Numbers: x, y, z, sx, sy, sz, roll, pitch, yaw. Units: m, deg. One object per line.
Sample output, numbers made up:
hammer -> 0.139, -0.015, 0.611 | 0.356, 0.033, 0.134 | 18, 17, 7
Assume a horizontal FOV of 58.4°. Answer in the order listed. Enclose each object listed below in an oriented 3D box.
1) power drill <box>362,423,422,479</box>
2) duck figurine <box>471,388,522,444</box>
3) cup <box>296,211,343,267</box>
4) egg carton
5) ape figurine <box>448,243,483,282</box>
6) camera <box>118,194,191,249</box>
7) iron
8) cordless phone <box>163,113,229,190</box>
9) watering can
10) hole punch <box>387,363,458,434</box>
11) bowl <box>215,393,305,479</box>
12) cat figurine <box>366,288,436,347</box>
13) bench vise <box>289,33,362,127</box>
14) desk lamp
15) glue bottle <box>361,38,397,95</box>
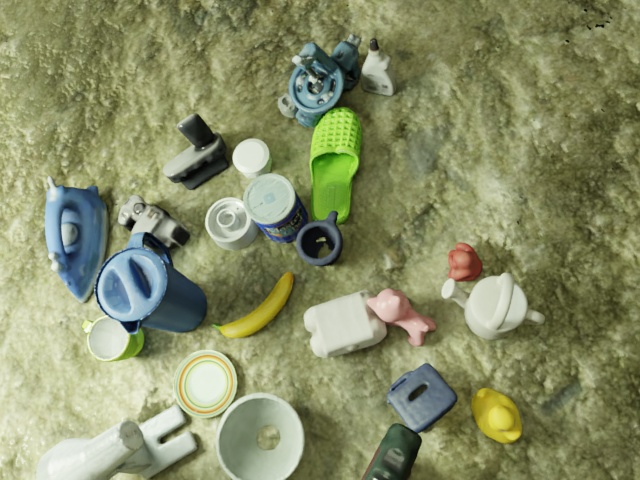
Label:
power drill -> 0.098, 0.417, 0.947 | 0.075, 0.209, 0.230 | 24, 79, 16
duck figurine -> 0.314, 0.309, 1.008 | 0.077, 0.086, 0.104 | -36, 71, -2
cup -> 0.011, 0.004, 1.145 | 0.091, 0.095, 0.118 | 22, 78, 15
egg carton -> 0.048, 0.164, 1.104 | 0.150, 0.069, 0.107 | -19, 71, 3
ape figurine -> 0.273, 0.042, 1.091 | 0.076, 0.092, 0.078 | 34, 82, 17
camera -> -0.373, -0.009, 1.209 | 0.143, 0.101, 0.137 | 29, 80, 16
iron -> -0.534, -0.004, 1.213 | 0.118, 0.141, 0.258 | -10, 72, 7
cordless phone -> -0.281, -0.195, 1.205 | 0.147, 0.185, 0.094 | -37, 71, -3
watering can -> 0.305, 0.115, 1.010 | 0.172, 0.194, 0.101 | -5, 73, 8
hole punch -> 0.181, 0.285, 1.035 | 0.109, 0.091, 0.101 | -39, 71, -3
bowl -> -0.103, 0.371, 1.065 | 0.167, 0.075, 0.167 | -3, 73, 9
cat figurine -> 0.153, 0.137, 1.069 | 0.127, 0.118, 0.067 | 34, 82, 17
bench vise -> 0.001, -0.363, 1.189 | 0.121, 0.220, 0.207 | 17, 77, 14
desk lamp -> -0.361, 0.383, 1.031 | 0.203, 0.214, 0.118 | -31, 71, -1
glue bottle -> 0.119, -0.365, 1.195 | 0.078, 0.173, 0.037 | 16, 77, 14
